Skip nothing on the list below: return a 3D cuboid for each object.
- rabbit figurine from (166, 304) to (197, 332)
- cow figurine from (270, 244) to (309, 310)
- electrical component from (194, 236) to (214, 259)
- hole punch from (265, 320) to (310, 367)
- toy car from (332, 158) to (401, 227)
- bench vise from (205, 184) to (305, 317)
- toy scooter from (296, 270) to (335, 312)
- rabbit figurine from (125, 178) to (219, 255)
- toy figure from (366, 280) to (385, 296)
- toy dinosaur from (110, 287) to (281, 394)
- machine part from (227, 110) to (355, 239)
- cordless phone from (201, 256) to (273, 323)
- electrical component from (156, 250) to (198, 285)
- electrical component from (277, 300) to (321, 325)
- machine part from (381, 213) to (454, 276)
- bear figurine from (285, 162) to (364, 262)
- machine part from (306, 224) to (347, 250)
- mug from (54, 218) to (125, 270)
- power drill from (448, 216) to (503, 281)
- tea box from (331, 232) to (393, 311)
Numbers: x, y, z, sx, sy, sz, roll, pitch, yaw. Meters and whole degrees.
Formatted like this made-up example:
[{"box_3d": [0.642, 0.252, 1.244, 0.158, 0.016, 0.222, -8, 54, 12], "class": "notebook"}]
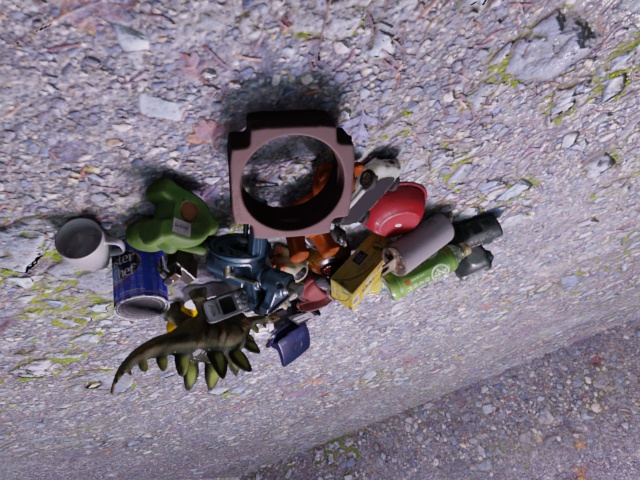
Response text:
[{"box_3d": [-0.307, 0.220, 1.351, 0.173, 0.122, 0.162, 2, 147, 6], "class": "rabbit figurine"}, {"box_3d": [-0.096, 0.096, 1.275, 0.127, 0.085, 0.195, 16, 137, -33], "class": "cow figurine"}, {"box_3d": [-0.240, 0.013, 1.125, 0.094, 0.021, 0.063, 13, 138, -39], "class": "electrical component"}, {"box_3d": [-0.086, 0.289, 1.545, 0.142, 0.092, 0.115, -31, 160, -28], "class": "hole punch"}, {"box_3d": [0.089, -0.091, 1.079, 0.073, 0.056, 0.201, -2, 149, -33], "class": "toy car"}, {"box_3d": [-0.124, 0.017, 1.016, 0.129, 0.224, 0.240, -18, 122, -45], "class": "bench vise"}, {"box_3d": [-0.018, 0.135, 1.381, 0.135, 0.075, 0.183, -24, 153, 13], "class": "toy scooter"}, {"box_3d": [-0.278, -0.029, 0.983, 0.170, 0.121, 0.159, -17, 162, 39], "class": "rabbit figurine"}, {"box_3d": [0.144, 0.094, 1.384, 0.180, 0.082, 0.089, -3, 136, -13], "class": "toy figure"}, {"box_3d": [-0.238, 0.202, 1.108, 0.105, 0.198, 0.471, -38, 158, 32], "class": "toy dinosaur"}, {"box_3d": [-0.050, -0.108, 0.888, 0.201, 0.087, 0.201, -5, 124, -11], "class": "machine part"}, {"box_3d": [-0.184, 0.092, 1.128, 0.184, 0.146, 0.089, -18, 172, -44], "class": "cordless phone"}, {"box_3d": [-0.280, 0.046, 1.052, 0.045, 0.102, 0.078, -26, 136, 14], "class": "electrical component"}, {"box_3d": [-0.066, 0.199, 1.488, 0.119, 0.048, 0.074, -22, 148, 7], "class": "electrical component"}, {"box_3d": [0.224, 0.008, 1.219, 0.243, 0.079, 0.079, -32, 158, -28], "class": "machine part"}, {"box_3d": [0.012, -0.058, 1.030, 0.120, 0.132, 0.196, -6, 156, -42], "class": "bear figurine"}, {"box_3d": [-0.002, -0.004, 1.162, 0.139, 0.039, 0.084, -7, 154, 42], "class": "machine part"}, {"box_3d": [-0.417, 0.014, 0.994, 0.110, 0.081, 0.107, -7, 159, -9], "class": "mug"}, {"box_3d": [0.360, 0.028, 1.389, 0.232, 0.086, 0.207, -26, 141, 12], "class": "power drill"}, {"box_3d": [0.102, 0.070, 1.254, 0.169, 0.068, 0.098, -47, 158, -23], "class": "tea box"}]
